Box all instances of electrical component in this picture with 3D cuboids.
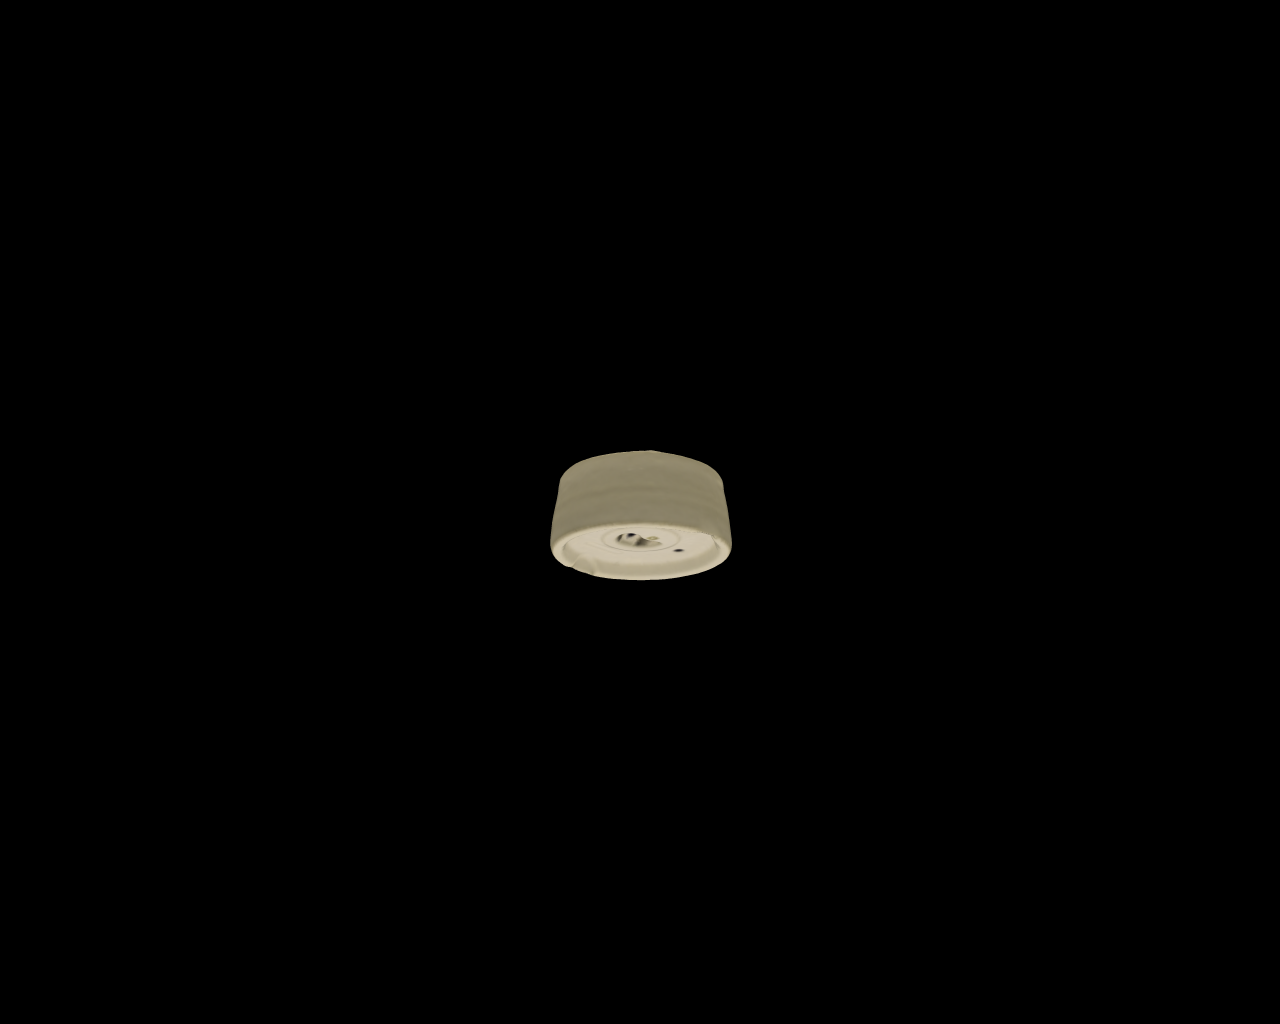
[{"bbox_3d":[0.001,-0.003,0.650,0.108,0.060,0.108,0,-20,0],"label":"electrical component"}]
